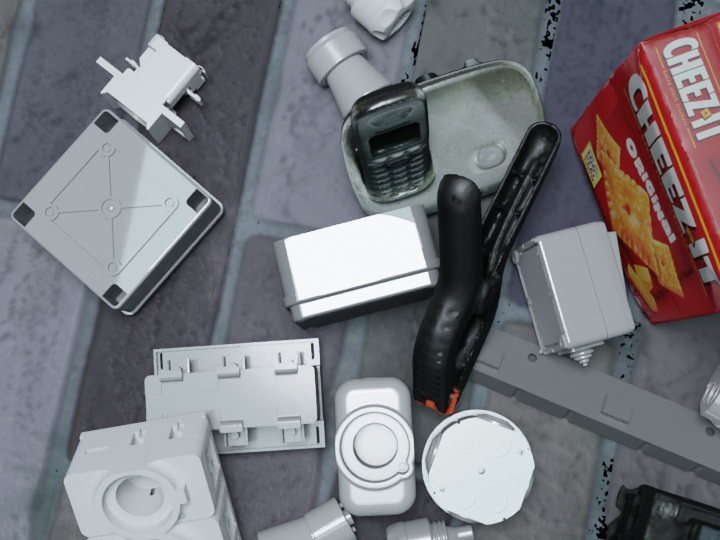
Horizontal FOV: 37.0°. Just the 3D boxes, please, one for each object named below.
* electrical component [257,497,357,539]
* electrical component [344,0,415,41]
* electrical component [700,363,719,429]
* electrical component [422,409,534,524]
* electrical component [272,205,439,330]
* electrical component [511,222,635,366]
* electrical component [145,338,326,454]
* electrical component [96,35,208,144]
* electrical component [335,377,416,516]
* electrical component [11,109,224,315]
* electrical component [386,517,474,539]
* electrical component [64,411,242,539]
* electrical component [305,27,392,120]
[{"bbox_3d":[-0.035,0.192,0.771,0.065,0.044,0.044,-28,84,-6],"label":"electrical component"},{"bbox_3d":[0.008,-0.206,0.806,0.062,0.043,0.043,43,88,7],"label":"electrical component"},{"bbox_3d":[0.277,0.082,0.750,0.051,0.080,0.080,29,86,10],"label":"electrical component"},{"bbox_3d":[0.085,0.140,0.766,0.080,0.051,0.080,0,85,2],"label":"electrical component"},{"bbox_3d":[0.000,0.000,0.769,0.113,0.078,0.057,-15,81,1],"label":"electrical component"},{"bbox_3d":[0.156,0.019,0.766,0.061,0.061,0.096,-14,84,-10],"label":"electrical component"},{"bbox_3d":[-0.089,0.092,0.771,0.121,0.063,0.078,-4,84,2],"label":"electrical component"},{"bbox_3d":[-0.152,-0.137,0.807,0.081,0.042,0.063,38,83,4],"label":"electrical component"},{"bbox_3d":[0.011,0.124,0.766,0.054,0.059,0.095,-3,84,2],"label":"electrical component"},{"bbox_3d":[-0.177,-0.042,0.790,0.109,0.056,0.108,41,87,5],"label":"electrical component"},{"bbox_3d":[0.051,0.194,0.771,0.061,0.035,0.035,-11,84,-1],"label":"electrical component"},{"bbox_3d":[-0.133,0.182,0.732,0.089,0.061,0.150,-10,113,3],"label":"electrical component"},{"bbox_3d":[-0.009,-0.146,0.800,0.045,0.045,0.055,-35,84,-1],"label":"electrical component"}]
